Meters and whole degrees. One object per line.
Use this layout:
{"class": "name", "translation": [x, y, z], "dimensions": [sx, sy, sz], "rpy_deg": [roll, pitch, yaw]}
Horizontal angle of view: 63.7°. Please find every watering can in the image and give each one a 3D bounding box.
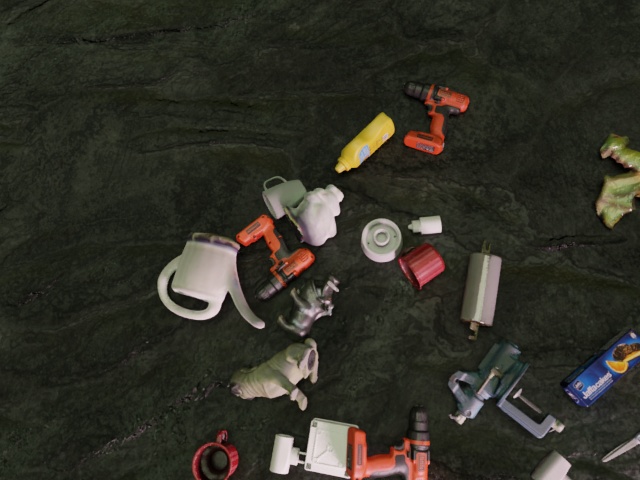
{"class": "watering can", "translation": [-0.261, 0.096, 1.301], "dimensions": [0.348, 0.102, 0.227], "rpy_deg": [9, 75, 26]}

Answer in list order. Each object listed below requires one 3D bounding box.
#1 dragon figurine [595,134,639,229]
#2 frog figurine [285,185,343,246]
{"class": "dragon figurine", "translation": [0.807, -0.093, 1.258], "dimensions": [0.241, 0.121, 0.417], "rpy_deg": [-16, 69, 20]}
{"class": "frog figurine", "translation": [0.004, -0.067, 1.330], "dimensions": [0.160, 0.123, 0.136], "rpy_deg": [-31, 105, -11]}
